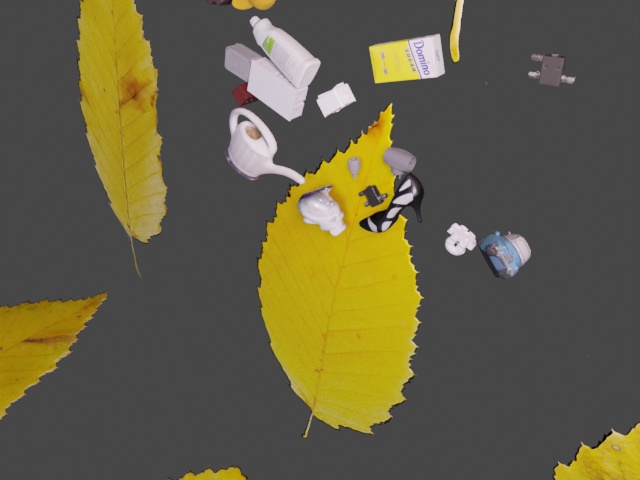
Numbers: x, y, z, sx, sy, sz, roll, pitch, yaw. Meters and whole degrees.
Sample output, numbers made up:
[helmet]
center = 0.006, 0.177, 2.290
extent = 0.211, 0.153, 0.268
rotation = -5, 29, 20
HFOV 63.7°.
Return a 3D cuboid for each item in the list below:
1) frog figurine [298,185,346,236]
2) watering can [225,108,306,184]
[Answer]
[frog figurine]
center = 0.005, -0.082, 1.620
extent = 0.136, 0.123, 0.160
rotation = -21, 88, 31
[watering can]
center = -0.199, -0.275, 1.710
extent = 0.349, 0.105, 0.220
rotation = 52, 142, 7
